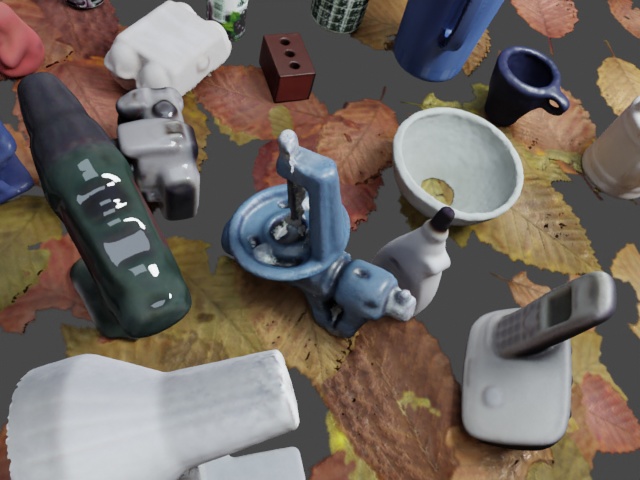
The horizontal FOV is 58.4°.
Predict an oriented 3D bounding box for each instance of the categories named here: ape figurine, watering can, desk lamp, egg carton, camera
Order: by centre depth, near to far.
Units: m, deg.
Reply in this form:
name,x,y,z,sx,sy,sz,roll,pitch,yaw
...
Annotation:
name,x,y,z,sx,sy,sz,roll,pitch,yaw
desk lamp,-0.103,0.149,0.438,0.203,0.213,0.118,-8,63,-17
camera,-0.207,-0.096,0.621,0.137,0.101,0.143,-11,64,-19
ape figurine,-0.369,-0.239,0.671,0.076,0.092,0.077,-10,63,-18
egg carton,-0.188,-0.234,0.724,0.107,0.069,0.150,33,59,7
watering can,0.443,-0.138,0.744,0.101,0.194,0.173,-1,61,-13

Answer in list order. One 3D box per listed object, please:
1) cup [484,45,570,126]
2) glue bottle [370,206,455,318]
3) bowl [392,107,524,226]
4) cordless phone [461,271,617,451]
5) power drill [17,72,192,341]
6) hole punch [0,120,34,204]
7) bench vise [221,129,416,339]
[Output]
name,x,y,z,sx,sy,sz,roll,pitch,yaw
cup,0.282,-0.198,0.799,0.092,0.095,0.117,-37,74,-28
glue bottle,0.100,0.017,0.586,0.037,0.173,0.078,-27,69,-25
bowl,0.160,-0.080,0.714,0.167,0.074,0.167,6,59,-10
cordless phone,0.212,0.116,0.548,0.094,0.185,0.147,15,58,-4
power drill,-0.190,-0.002,0.508,0.076,0.208,0.229,-28,70,-25
hole punch,-0.365,-0.085,0.583,0.101,0.091,0.108,-37,74,-28
bench vise,0.008,-0.008,0.551,0.207,0.219,0.121,17,58,-3
